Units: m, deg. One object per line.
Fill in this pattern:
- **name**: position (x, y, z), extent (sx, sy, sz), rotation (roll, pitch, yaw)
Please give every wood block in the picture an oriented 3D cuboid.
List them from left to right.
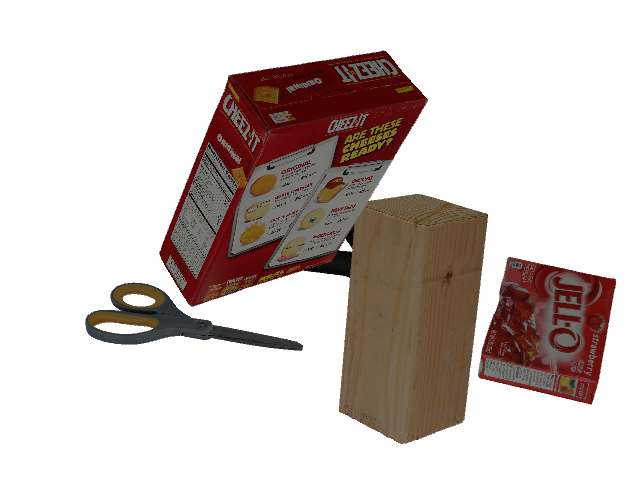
- **wood block**: position (0.085, 0.070, 0.994), extent (0.090, 0.206, 0.090), rotation (-10, 21, -42)

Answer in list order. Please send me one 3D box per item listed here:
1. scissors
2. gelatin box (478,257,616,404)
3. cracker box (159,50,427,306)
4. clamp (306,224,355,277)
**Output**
- **scissors**: position (-0.120, 0.073, 1.016), extent (0.201, 0.016, 0.096), rotation (1, 32, -6)
- **gelatin box**: position (0.148, 0.056, 0.691), extent (0.073, 0.089, 0.030), rotation (12, -41, 14)
- **cracker box**: position (-0.029, -0.052, 0.893), extent (0.163, 0.072, 0.214), rotation (-17, -31, -37)
- **clamp**: position (0.050, 0.027, 1.230), extent (0.210, 0.036, 0.164), rotation (30, 37, 22)
